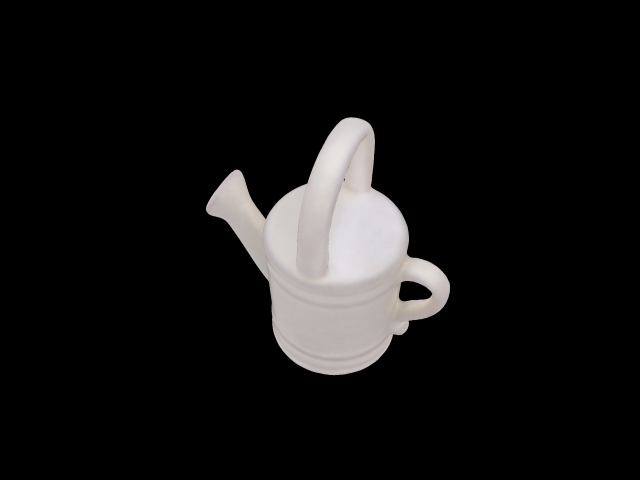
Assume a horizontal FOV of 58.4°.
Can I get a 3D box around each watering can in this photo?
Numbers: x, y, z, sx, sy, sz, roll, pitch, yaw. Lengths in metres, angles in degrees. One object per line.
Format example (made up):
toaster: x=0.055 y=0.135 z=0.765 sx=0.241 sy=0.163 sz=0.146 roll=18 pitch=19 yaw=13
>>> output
watering can: x=0.003 y=0.003 z=0.399 sx=0.172 sy=0.194 sz=0.101 roll=2 pitch=49 yaw=2
